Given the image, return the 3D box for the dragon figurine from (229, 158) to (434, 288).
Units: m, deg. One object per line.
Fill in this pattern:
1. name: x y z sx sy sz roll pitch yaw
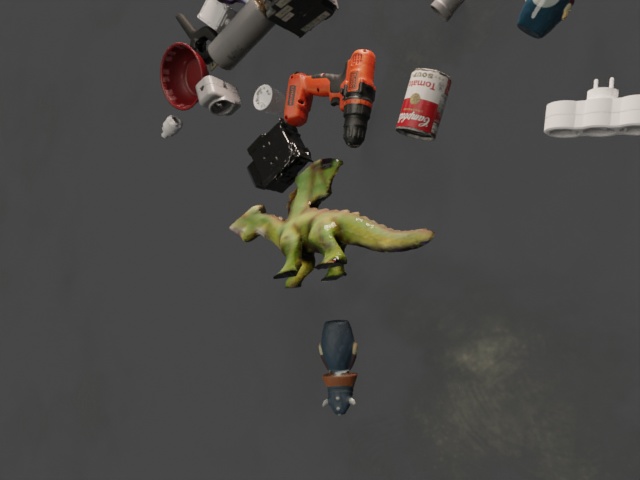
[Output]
1. dragon figurine: 0.003 -0.047 0.941 0.407 0.121 0.247 -17 63 27

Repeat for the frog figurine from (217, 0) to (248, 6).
1. frog figurine: -0.173 -0.605 1.140 0.138 0.157 0.124 30 69 6
